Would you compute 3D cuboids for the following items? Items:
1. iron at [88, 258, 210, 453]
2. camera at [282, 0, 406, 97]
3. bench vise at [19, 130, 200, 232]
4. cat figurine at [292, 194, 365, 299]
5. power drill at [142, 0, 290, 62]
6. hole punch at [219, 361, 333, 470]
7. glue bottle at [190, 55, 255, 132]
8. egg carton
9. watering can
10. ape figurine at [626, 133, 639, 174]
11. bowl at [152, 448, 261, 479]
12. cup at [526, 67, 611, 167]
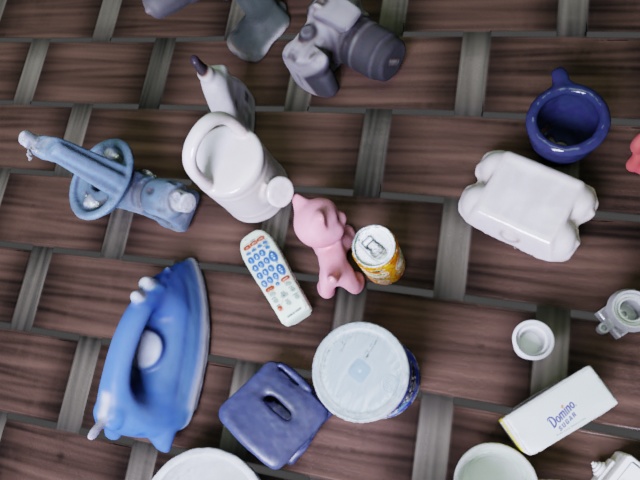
[{"bbox_3d":[-0.222,0.133,0.733,0.118,0.142,0.258,6,76,16],"label":"iron"},{"bbox_3d":[0.038,-0.271,0.802,0.136,0.101,0.143,36,86,21],"label":"camera"},{"bbox_3d":[-0.271,-0.092,0.766,0.207,0.220,0.121,-3,74,14],"label":"bench vise"},{"bbox_3d":[0.007,0.003,0.723,0.067,0.118,0.128,-16,71,10],"label":"cat figurine"},{"bbox_3d":[-0.124,-0.351,0.808,0.075,0.209,0.230,35,86,21],"label":"power drill"},{"bbox_3d":[-0.053,0.207,0.695,0.108,0.091,0.101,37,86,21],"label":"hole punch"},{"bbox_3d":[-0.135,-0.204,0.788,0.037,0.173,0.078,-1,74,14],"label":"glue bottle"},{"bbox_3d":[0.251,-0.042,0.699,0.150,0.069,0.107,27,83,20],"label":"egg carton"},{"bbox_3d":[-0.108,-0.096,0.740,0.172,0.194,0.101,9,77,17],"label":"watering can"},{"bbox_3d":[0.409,-0.107,0.665,0.076,0.092,0.077,-27,70,6],"label":"ape figurine"},{"bbox_3d":[-0.126,0.334,0.687,0.167,0.075,0.167,-4,74,13],"label":"bowl"},{"bbox_3d":[0.295,-0.141,0.702,0.091,0.095,0.118,-7,73,13],"label":"cup"}]
